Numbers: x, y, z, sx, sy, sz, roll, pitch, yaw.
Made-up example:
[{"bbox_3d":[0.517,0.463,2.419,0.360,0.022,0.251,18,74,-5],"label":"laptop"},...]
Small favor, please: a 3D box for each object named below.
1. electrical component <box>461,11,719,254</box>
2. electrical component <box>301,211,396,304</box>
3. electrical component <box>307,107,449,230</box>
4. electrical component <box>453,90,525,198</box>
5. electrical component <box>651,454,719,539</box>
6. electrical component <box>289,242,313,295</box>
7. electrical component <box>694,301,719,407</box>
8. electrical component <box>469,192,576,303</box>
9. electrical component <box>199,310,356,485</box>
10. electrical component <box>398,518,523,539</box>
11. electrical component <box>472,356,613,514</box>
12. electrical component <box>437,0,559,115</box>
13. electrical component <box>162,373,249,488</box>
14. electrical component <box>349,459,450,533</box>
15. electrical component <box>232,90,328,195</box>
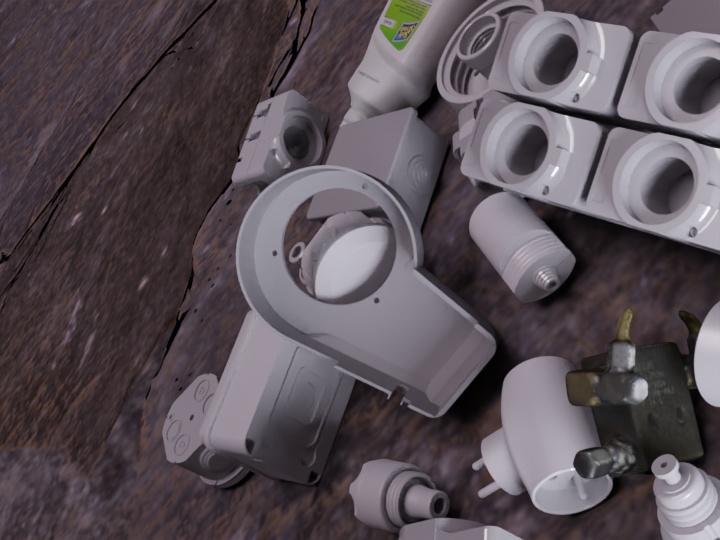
[{"bbox_3d":[0.152,-0.080,0.610,0.186,0.060,0.105,23,97,45],"label":"electrical component"},{"bbox_3d":[0.000,0.000,0.773,0.080,0.080,0.051,-53,28,5],"label":"electrical component"},{"bbox_3d":[0.015,-0.071,0.838,0.100,0.048,0.099,-6,58,49],"label":"electrical component"},{"bbox_3d":[0.100,-0.085,0.737,0.078,0.058,0.057,-32,38,32],"label":"electrical component"},{"bbox_3d":[0.156,0.113,0.491,0.040,0.078,0.040,-30,27,17],"label":"electrical component"},{"bbox_3d":[-0.026,0.001,0.818,0.043,0.062,0.043,-31,41,32],"label":"electrical component"},{"bbox_3d":[0.196,0.043,0.515,0.047,0.055,0.055,10,71,50],"label":"electrical component"},{"bbox_3d":[0.105,-0.012,0.683,0.043,0.043,0.081,-48,35,13],"label":"electrical component"},{"bbox_3d":[-0.056,0.088,0.770,0.057,0.078,0.113,-1,62,47],"label":"electrical component"},{"bbox_3d":[0.028,0.185,0.560,0.186,0.105,0.060,-24,45,39],"label":"electrical component"},{"bbox_3d":[0.095,0.100,0.601,0.079,0.044,0.077,-38,38,26],"label":"electrical component"},{"bbox_3d":[0.104,-0.154,0.785,0.108,0.060,0.108,-31,41,32],"label":"electrical component"},{"bbox_3d":[-0.111,0.124,0.833,0.080,0.051,0.080,-32,41,32],"label":"electrical component"},{"bbox_3d":[0.027,0.139,0.655,0.062,0.043,0.043,-1,62,50],"label":"electrical component"},{"bbox_3d":[-0.069,-0.111,0.976,0.056,0.050,0.089,-12,54,46],"label":"electrical component"}]
